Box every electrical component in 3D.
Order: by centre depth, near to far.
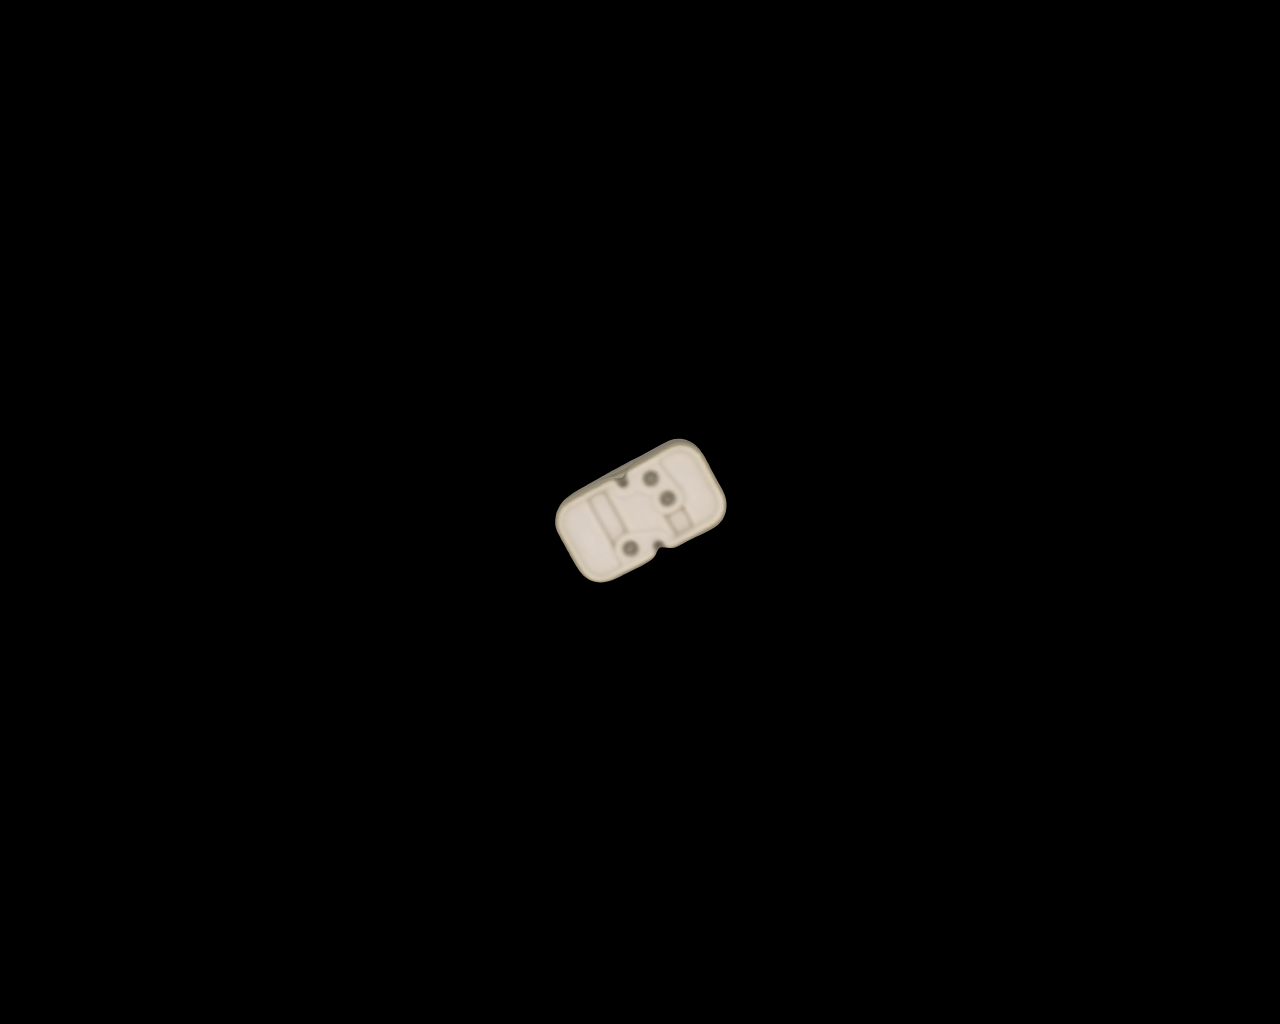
[{"bbox_3d":[0.001,-0.003,0.650,0.095,0.053,0.059,-28,7,4],"label":"electrical component"}]
